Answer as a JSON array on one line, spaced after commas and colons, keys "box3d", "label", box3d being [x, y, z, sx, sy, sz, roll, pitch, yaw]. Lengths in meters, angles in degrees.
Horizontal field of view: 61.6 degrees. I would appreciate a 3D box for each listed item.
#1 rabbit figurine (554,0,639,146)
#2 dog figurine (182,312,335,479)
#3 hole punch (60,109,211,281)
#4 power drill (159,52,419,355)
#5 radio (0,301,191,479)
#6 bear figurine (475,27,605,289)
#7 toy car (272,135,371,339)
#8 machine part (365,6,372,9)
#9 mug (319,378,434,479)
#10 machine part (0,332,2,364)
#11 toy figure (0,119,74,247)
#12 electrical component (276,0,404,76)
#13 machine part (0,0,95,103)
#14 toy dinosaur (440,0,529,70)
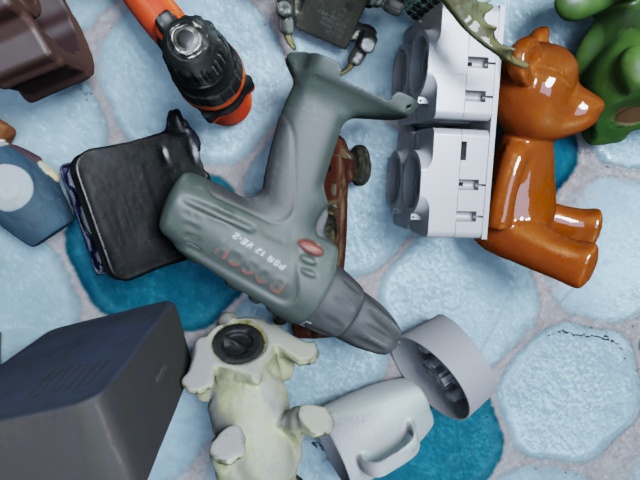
[{"box3d": [0.272, -0.192, 0.488, 0.159, 0.121, 0.170, 14, 68, -45], "label": "rabbit figurine"}, {"box3d": [-0.066, 0.184, 0.517, 0.121, 0.172, 0.190, -2, 132, -12], "label": "dog figurine"}, {"box3d": [-0.158, -0.031, 0.475, 0.116, 0.092, 0.142, -22, 100, -36], "label": "hole punch"}, {"box3d": [0.003, -0.032, 0.448, 0.232, 0.086, 0.207, 24, 99, -12], "label": "power drill"}, {"box3d": [-0.184, 0.118, 0.412, 0.131, 0.230, 0.073, -14, 98, -3], "label": "radio"}, {"box3d": [0.205, -0.077, 0.476, 0.132, 0.120, 0.195, 20, 120, 20], "label": "bear figurine"}, {"box3d": [-0.001, -0.002, 0.510, 0.089, 0.053, 0.202, 2, 97, -12], "label": "toy car"}, {"box3d": [0.043, -0.286, 0.482, 0.084, 0.039, 0.138, 21, 96, -4], "label": "machine part"}, {"box3d": [0.059, 0.181, 0.522, 0.107, 0.109, 0.080, -25, 96, -18], "label": "mug"}, {"box3d": [-0.300, 0.204, 0.483, 0.079, 0.079, 0.243, 6, 96, -9], "label": "machine part"}, {"box3d": [-0.276, -0.067, 0.460, 0.064, 0.058, 0.154, -43, 102, -37], "label": "toy figure"}, {"box3d": [0.012, -0.198, 0.476, 0.102, 0.045, 0.078, 25, 136, -15], "label": "electrical component"}, {"box3d": [-0.239, -0.188, 0.390, 0.056, 0.179, 0.179, -25, 101, -2], "label": "machine part"}, {"box3d": [0.052, -0.346, 0.370, 0.199, 0.105, 0.471, -8, 92, -8], "label": "toy dinosaur"}]
